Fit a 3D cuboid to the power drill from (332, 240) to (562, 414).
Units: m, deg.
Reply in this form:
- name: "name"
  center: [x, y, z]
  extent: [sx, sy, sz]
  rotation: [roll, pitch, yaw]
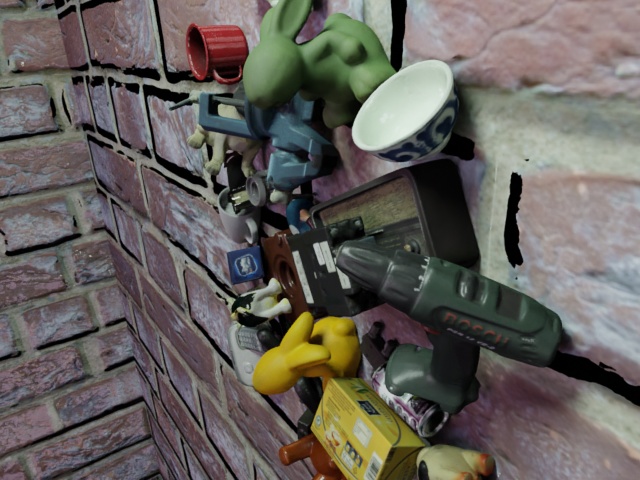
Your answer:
- name: "power drill"
  center: [0.120, 0.096, 0.582]
  extent: [0.232, 0.086, 0.207]
  rotation: [16, 135, 12]

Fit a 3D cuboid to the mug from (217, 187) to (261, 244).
- name: "mug"
  center: [-0.148, -0.036, 1.049]
  extent: [0.110, 0.081, 0.107]
  rotation: [49, 154, 26]

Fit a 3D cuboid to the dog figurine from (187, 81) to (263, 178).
- name: "dog figurine"
  center: [-0.141, -0.225, 0.934]
  extent: [0.172, 0.121, 0.190]
  rotation: [51, 130, 28]

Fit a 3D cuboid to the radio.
- name: "radio"
  center: [0.083, -0.007, 0.671]
  extent: [0.230, 0.073, 0.131]
  rotation: [-18, 89, 61]

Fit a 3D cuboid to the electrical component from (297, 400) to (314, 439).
- name: "electrical component"
  center: [-0.022, 0.347, 1.039]
  extent: [0.045, 0.078, 0.102]
  rotation: [18, 128, 28]

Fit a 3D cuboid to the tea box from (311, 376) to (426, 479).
- name: "tea box"
  center: [0.063, 0.282, 0.773]
  extent: [0.170, 0.068, 0.098]
  rotation: [38, 111, 56]

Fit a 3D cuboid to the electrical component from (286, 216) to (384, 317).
- name: "electrical component"
  center: [0.024, 0.035, 0.662]
  extent: [0.134, 0.058, 0.114]
  rotation: [-11, 98, 59]

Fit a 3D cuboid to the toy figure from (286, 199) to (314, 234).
- name: "toy figure"
  center: [0.000, -0.003, 0.832]
  extent: [0.058, 0.064, 0.155]
  rotation: [-51, 52, 19]

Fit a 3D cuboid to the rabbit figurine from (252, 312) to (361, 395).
- name: "rabbit figurine"
  center: [-0.022, 0.193, 0.852]
  extent: [0.122, 0.173, 0.162]
  rotation: [62, 153, 26]

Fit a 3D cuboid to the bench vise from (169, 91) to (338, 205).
- name: "bench vise"
  center: [-0.088, -0.169, 0.789]
  extent: [0.241, 0.129, 0.223]
  rotation: [14, 113, 19]

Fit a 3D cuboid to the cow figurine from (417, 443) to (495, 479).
- name: "cow figurine"
  center: [0.171, 0.359, 0.702]
  extent: [0.127, 0.085, 0.194]
  rotation: [3, 109, 53]

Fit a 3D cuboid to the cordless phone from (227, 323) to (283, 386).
- name: "cordless phone"
  center: [-0.111, 0.241, 1.117]
  extent: [0.184, 0.089, 0.146]
  rotation: [-1, 104, 55]

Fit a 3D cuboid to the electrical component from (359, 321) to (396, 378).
- name: "electrical component"
  center: [0.085, 0.168, 0.809]
  extent: [0.063, 0.021, 0.094]
  rotation: [51, 144, 33]

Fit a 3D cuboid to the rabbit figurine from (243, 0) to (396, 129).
- name: "rabbit figurine"
  center: [-0.013, -0.212, 0.632]
  extent: [0.121, 0.170, 0.159]
  rotation: [-8, 98, 60]

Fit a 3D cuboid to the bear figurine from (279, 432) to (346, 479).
- name: "bear figurine"
  center: [0.026, 0.370, 0.911]
  extent: [0.120, 0.132, 0.196]
  rotation: [60, 154, 10]

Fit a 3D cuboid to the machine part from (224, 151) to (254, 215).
- name: "machine part"
  center: [-0.146, -0.112, 1.012]
  extent: [0.039, 0.084, 0.139]
  rotation: [68, 176, -57]

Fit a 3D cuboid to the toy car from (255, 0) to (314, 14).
- name: "toy car"
  center: [-0.065, -0.369, 0.754]
  extent: [0.202, 0.056, 0.073]
  rotation: [42, 138, 42]

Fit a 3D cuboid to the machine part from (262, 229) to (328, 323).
- name: "machine part"
  center: [-0.040, 0.062, 0.932]
  extent: [0.180, 0.056, 0.179]
  rotation: [37, 136, 47]

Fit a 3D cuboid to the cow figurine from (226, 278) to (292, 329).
- name: "cow figurine"
  center: [-0.125, 0.124, 0.961]
  extent: [0.068, 0.098, 0.167]
  rotation: [64, 153, 0]

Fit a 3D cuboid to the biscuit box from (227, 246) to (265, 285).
- name: "biscuit box"
  center: [-0.144, 0.047, 1.024]
  extent: [0.203, 0.063, 0.059]
  rotation: [169, 90, -80]
